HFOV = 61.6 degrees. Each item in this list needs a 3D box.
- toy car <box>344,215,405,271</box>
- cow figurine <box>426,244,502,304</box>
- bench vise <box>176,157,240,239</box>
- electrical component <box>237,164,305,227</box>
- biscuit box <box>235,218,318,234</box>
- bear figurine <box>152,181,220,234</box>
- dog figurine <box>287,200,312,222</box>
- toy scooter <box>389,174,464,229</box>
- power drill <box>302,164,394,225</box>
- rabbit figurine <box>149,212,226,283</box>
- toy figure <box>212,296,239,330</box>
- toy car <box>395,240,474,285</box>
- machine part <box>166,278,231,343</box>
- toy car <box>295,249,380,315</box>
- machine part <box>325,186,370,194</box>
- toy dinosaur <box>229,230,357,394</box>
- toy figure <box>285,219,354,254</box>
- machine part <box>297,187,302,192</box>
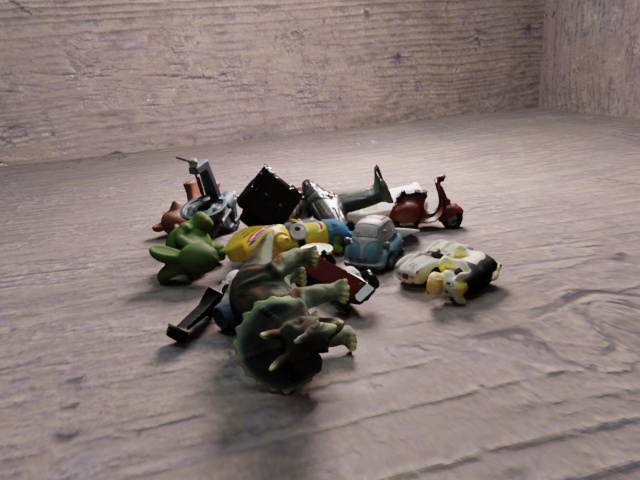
[{"bbox_3d":[0.120,-0.002,1.144,0.109,0.102,0.161,8,25,30],"label":"toy car"},{"bbox_3d":[0.260,0.069,0.967,0.098,0.068,0.167,16,28,33],"label":"cow figurine"},{"bbox_3d":[-0.276,-0.109,1.362,0.129,0.240,0.224,11,40,30],"label":"bench vise"},{"bbox_3d":[-0.117,-0.082,1.195,0.115,0.134,0.058,36,9,-17],"label":"electrical component"},{"bbox_3d":[-0.092,-0.002,1.252,0.203,0.059,0.063,-13,21,-21],"label":"biscuit box"},{"bbox_3d":[-0.364,-0.088,1.466,0.120,0.131,0.196,3,14,27],"label":"bear figurine"},{"bbox_3d":[-0.076,-0.074,1.366,0.190,0.121,0.173,-13,21,-27],"label":"dog figurine"},{"bbox_3d":[0.260,-0.093,1.325,0.184,0.135,0.075,-3,20,8],"label":"toy scooter"},{"bbox_3d":[0.068,-0.113,1.345,0.207,0.085,0.232,-20,47,1],"label":"power drill"},{"bbox_3d":[-0.276,0.022,1.133,0.159,0.121,0.170,-18,20,-18],"label":"rabbit figurine"},{"bbox_3d":[-0.113,0.112,0.941,0.154,0.057,0.064,-20,63,-42],"label":"toy figure"},{"bbox_3d":[0.229,0.041,1.065,0.202,0.056,0.074,-22,26,-40],"label":"toy car"},{"bbox_3d":[-0.205,0.123,0.916,0.039,0.084,0.139,43,38,1],"label":"machine part"},{"bbox_3d":[0.029,0.079,0.993,0.089,0.053,0.202,-38,33,-21],"label":"toy car"},{"bbox_3d":[0.091,-0.108,1.494,0.243,0.079,0.079,-7,19,-5],"label":"machine part"},{"bbox_3d":[-0.073,0.092,0.835,0.192,0.131,0.405,-9,25,-26],"label":"toy dinosaur"},{"bbox_3d":[-0.001,-0.002,1.208,0.180,0.089,0.082,-3,8,-23],"label":"toy figure"},{"bbox_3d":[-0.070,-0.114,1.579,0.179,0.056,0.179,-4,18,1],"label":"machine part"}]
